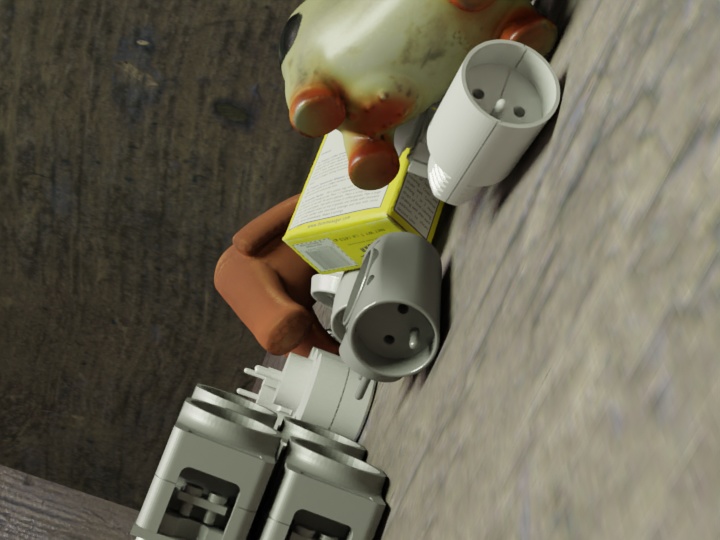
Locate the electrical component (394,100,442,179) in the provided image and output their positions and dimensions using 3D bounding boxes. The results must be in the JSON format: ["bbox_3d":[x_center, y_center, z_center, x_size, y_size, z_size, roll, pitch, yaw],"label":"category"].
[{"bbox_3d":[0.042,-0.075,0.586,0.048,0.055,0.066,115,173,-46],"label":"electrical component"}]

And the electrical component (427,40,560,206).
[{"bbox_3d":[0.053,-0.061,0.479,0.081,0.043,0.043,119,169,-63],"label":"electrical component"}]

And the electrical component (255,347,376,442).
[{"bbox_3d":[-0.036,0.079,0.731,0.138,0.074,0.052,167,123,-84],"label":"electrical component"}]

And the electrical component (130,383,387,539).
[{"bbox_3d":[-0.052,0.112,0.577,0.186,0.105,0.060,163,128,-84],"label":"electrical component"}]

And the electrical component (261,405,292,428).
[{"bbox_3d":[-0.065,0.160,0.794,0.096,0.061,0.061,-76,8,-48],"label":"electrical component"}]

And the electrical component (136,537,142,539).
[{"bbox_3d":[-0.078,0.178,0.598,0.108,0.109,0.056,125,166,-72],"label":"electrical component"}]

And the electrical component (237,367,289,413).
[{"bbox_3d":[-0.068,0.109,0.940,0.047,0.077,0.065,133,156,-78],"label":"electrical component"}]

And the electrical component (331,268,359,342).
[{"bbox_3d":[0.005,0.022,0.680,0.077,0.043,0.079,-75,7,-47],"label":"electrical component"}]

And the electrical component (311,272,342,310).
[{"bbox_3d":[0.000,0.000,0.745,0.078,0.058,0.057,127,165,-73],"label":"electrical component"}]

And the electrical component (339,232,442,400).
[{"bbox_3d":[0.013,0.031,0.553,0.077,0.044,0.079,-80,11,-63],"label":"electrical component"}]
